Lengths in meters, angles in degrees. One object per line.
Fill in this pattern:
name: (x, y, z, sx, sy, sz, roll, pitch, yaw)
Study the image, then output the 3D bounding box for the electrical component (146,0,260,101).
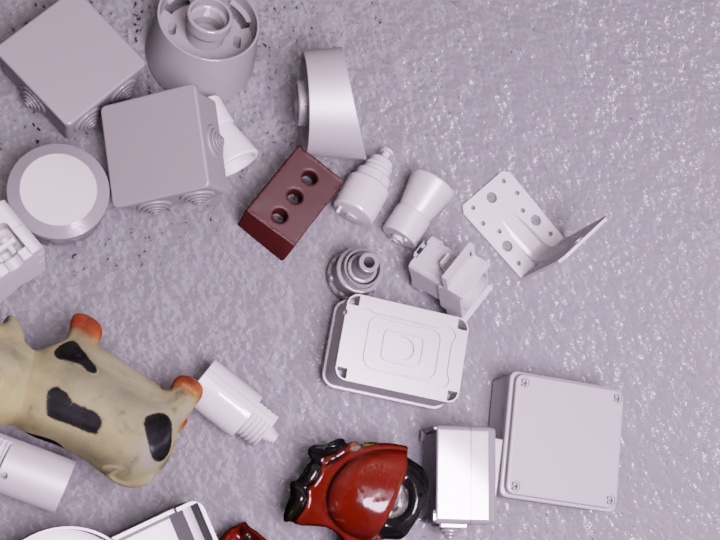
electrical component: (-0.139, -0.206, 0.957, 0.099, 0.064, 0.099, 8, 62, -14)

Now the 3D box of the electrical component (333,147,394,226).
electrical component: (0.008, -0.076, 0.968, 0.040, 0.040, 0.078, 31, 71, -7)

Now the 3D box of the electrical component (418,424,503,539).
electrical component: (0.086, 0.182, 0.919, 0.061, 0.061, 0.096, 3, 77, -9)

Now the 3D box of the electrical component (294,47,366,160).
electrical component: (-0.024, -0.146, 0.947, 0.064, 0.099, 0.099, -2, 79, -9)

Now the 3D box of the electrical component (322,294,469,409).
electrical component: (0.029, 0.072, 0.933, 0.113, 0.057, 0.078, 13, 75, -12)

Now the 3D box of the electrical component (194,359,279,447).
electrical component: (-0.102, 0.116, 0.895, 0.081, 0.043, 0.043, 39, 71, -4)

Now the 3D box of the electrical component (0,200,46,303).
electrical component: (-0.287, -0.016, 0.849, 0.050, 0.089, 0.055, -39, 90, -19)

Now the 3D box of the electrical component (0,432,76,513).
electrical component: (-0.269, 0.155, 0.841, 0.081, 0.043, 0.043, 23, 73, -9)

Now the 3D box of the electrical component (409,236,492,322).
electrical component: (0.079, 0.006, 0.953, 0.064, 0.081, 0.042, 30, 68, 23)

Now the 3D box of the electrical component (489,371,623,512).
electrical component: (0.171, 0.153, 0.953, 0.109, 0.056, 0.108, 11, 75, -13)

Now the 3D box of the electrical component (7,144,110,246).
electrical component: (-0.249, -0.060, 0.889, 0.080, 0.051, 0.080, 3, 77, -14)

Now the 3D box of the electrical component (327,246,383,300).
electrical component: (0.000, 0.000, 0.938, 0.048, 0.062, 0.048, 3, 77, -14)

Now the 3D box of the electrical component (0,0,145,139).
electrical component: (-0.246, -0.173, 0.916, 0.099, 0.048, 0.100, 46, 71, -1)

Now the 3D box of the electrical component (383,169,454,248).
electrical component: (0.050, -0.053, 0.975, 0.044, 0.044, 0.065, 34, 76, -6)

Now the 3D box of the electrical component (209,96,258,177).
electrical component: (-0.124, -0.119, 0.942, 0.044, 0.044, 0.065, -28, 82, -19)

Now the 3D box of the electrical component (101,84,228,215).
electrical component: (-0.163, -0.100, 0.904, 0.100, 0.048, 0.099, -11, 82, 15)
